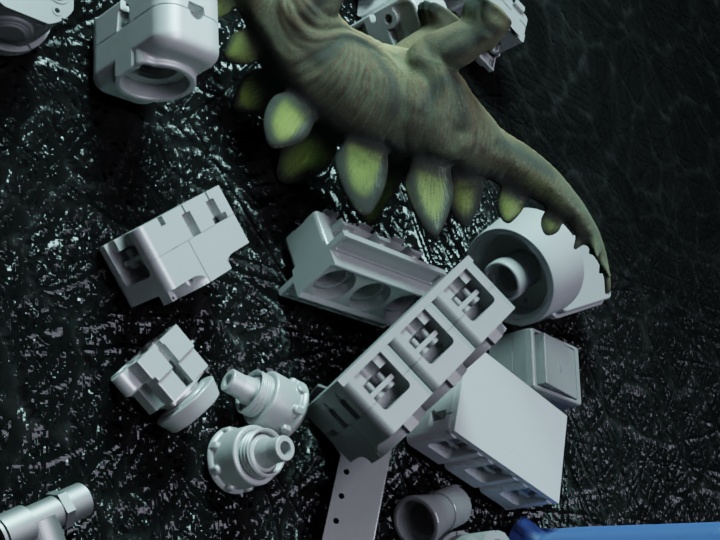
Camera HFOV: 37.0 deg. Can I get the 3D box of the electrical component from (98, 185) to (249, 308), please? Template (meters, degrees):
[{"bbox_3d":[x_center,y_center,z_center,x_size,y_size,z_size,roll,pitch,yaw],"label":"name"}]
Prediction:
[{"bbox_3d":[-0.128,-0.014,0.758,0.089,0.050,0.055,-37,102,-49],"label":"electrical component"}]

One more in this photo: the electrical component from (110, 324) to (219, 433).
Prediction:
[{"bbox_3d":[-0.128,0.076,0.726,0.055,0.048,0.066,51,43,-9],"label":"electrical component"}]

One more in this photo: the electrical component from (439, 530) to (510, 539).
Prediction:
[{"bbox_3d":[0.098,0.257,0.899,0.080,0.051,0.080,21,59,-42],"label":"electrical component"}]

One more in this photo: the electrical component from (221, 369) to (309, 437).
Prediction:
[{"bbox_3d":[-0.072,0.093,0.784,0.062,0.048,0.048,32,52,-27],"label":"electrical component"}]

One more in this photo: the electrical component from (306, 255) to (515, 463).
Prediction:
[{"bbox_3d":[0.040,0.070,0.806,0.061,0.089,0.150,47,61,2],"label":"electrical component"}]

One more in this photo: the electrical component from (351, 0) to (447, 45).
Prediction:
[{"bbox_3d":[0.037,-0.212,0.989,0.059,0.095,0.053,-21,91,-50],"label":"electrical component"}]

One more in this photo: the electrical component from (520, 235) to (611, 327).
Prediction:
[{"bbox_3d":[0.203,0.009,1.113,0.113,0.057,0.078,-11,83,-50],"label":"electrical component"}]

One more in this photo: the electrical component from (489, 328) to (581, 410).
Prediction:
[{"bbox_3d":[0.176,0.100,1.043,0.096,0.061,0.061,23,58,-41],"label":"electrical component"}]

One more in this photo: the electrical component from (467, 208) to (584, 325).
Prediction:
[{"bbox_3d":[0.151,0.001,1.024,0.060,0.108,0.108,-28,96,-43],"label":"electrical component"}]

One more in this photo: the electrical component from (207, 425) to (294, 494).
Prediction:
[{"bbox_3d":[-0.073,0.129,0.752,0.048,0.062,0.048,22,59,-42],"label":"electrical component"}]

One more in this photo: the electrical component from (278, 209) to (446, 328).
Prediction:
[{"bbox_3d":[0.000,0.000,0.884,0.121,0.079,0.063,20,39,-42],"label":"electrical component"}]

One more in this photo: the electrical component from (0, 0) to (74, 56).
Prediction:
[{"bbox_3d":[-0.232,-0.187,0.713,0.080,0.051,0.080,22,59,-42],"label":"electrical component"}]

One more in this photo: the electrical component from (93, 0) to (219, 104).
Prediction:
[{"bbox_3d":[-0.146,-0.158,0.763,0.054,0.095,0.059,14,64,-44],"label":"electrical component"}]

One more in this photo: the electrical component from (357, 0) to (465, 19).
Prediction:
[{"bbox_3d":[0.054,-0.331,1.050,0.060,0.105,0.186,27,56,-39],"label":"electrical component"}]

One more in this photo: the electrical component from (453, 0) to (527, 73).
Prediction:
[{"bbox_3d":[0.118,-0.279,1.132,0.121,0.063,0.078,38,49,-32],"label":"electrical component"}]

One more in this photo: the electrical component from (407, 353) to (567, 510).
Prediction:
[{"bbox_3d":[0.112,0.141,0.954,0.150,0.062,0.089,38,50,-32],"label":"electrical component"}]

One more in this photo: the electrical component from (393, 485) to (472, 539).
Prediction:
[{"bbox_3d":[0.063,0.202,0.892,0.065,0.044,0.044,-6,79,-54],"label":"electrical component"}]
